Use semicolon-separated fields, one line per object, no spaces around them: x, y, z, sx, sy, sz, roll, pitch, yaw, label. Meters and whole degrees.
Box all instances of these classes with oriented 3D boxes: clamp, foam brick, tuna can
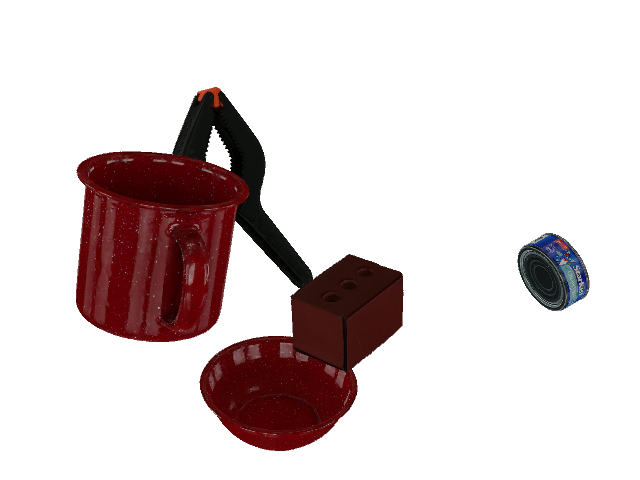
-0.080;-0.034;0.983;0.164;0.210;0.036;-3;2;-36;clamp
0.022;0.054;0.817;0.053;0.051;0.078;19;36;32;foam brick
0.264;0.037;1.216;0.033;0.086;0.086;-27;10;-20;tuna can

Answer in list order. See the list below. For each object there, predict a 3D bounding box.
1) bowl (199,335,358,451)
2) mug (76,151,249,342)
-0.043;0.167;1.103;0.162;0.055;0.162;2;30;-1;bowl
-0.085;0.008;0.578;0.093;0.081;0.117;-1;23;-29;mug
